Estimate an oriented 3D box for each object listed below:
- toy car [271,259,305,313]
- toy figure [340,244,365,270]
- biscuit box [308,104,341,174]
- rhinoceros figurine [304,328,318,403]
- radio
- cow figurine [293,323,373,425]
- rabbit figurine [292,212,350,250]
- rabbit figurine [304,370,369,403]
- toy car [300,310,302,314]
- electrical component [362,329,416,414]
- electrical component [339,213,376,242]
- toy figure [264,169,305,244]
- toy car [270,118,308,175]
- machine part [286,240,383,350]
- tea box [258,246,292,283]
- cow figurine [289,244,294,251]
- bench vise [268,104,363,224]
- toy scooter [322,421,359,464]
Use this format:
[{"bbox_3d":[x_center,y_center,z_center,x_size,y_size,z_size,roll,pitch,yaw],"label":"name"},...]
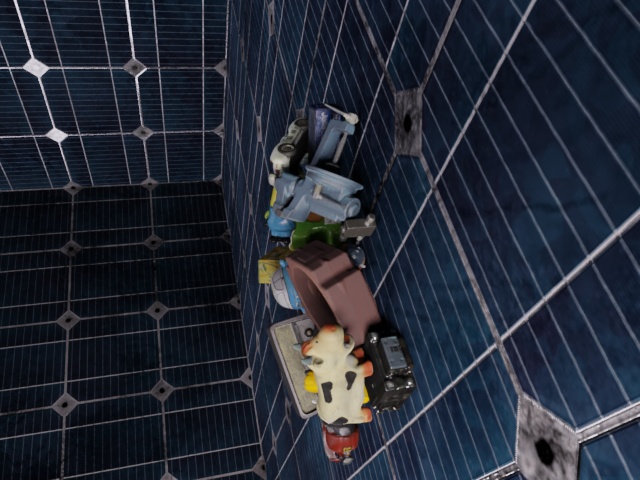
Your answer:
[{"bbox_3d":[-0.063,0.110,1.275,0.162,0.103,0.109,-102,-9,-50],"label":"toy car"},{"bbox_3d":[0.056,0.041,1.091,0.154,0.064,0.058,126,149,-69],"label":"toy figure"},{"bbox_3d":[0.008,-0.199,1.200,0.063,0.059,0.202,-122,31,-63],"label":"biscuit box"},{"bbox_3d":[0.022,0.286,1.205,0.073,0.112,0.190,129,143,-66],"label":"rhinoceros figurine"},{"bbox_3d":[-0.029,0.290,1.276,0.073,0.131,0.229,146,104,-72],"label":"radio"},{"bbox_3d":[0.024,0.231,0.931,0.086,0.127,0.194,-134,39,-63],"label":"cow figurine"},{"bbox_3d":[-0.002,-0.004,1.208,0.170,0.121,0.159,79,178,-47],"label":"rabbit figurine"},{"bbox_3d":[0.035,0.277,1.065,0.163,0.122,0.173,43,169,31],"label":"rabbit figurine"},{"bbox_3d":[-0.038,0.188,1.500,0.089,0.053,0.202,97,166,-51],"label":"toy car"},{"bbox_3d":[0.116,0.224,0.939,0.134,0.058,0.115,102,156,-48],"label":"electrical component"},{"bbox_3d":[0.070,-0.023,1.015,0.094,0.063,0.021,118,145,-62],"label":"electrical component"},{"bbox_3d":[-0.083,-0.083,1.258,0.089,0.082,0.180,-147,63,-65],"label":"toy figure"},{"bbox_3d":[-0.060,-0.206,1.215,0.202,0.056,0.073,-66,-23,-46],"label":"toy car"},{"bbox_3d":[0.026,0.107,1.045,0.201,0.087,0.201,21,136,63],"label":"machine part"},{"bbox_3d":[-0.099,0.067,1.483,0.169,0.098,0.068,-37,-52,-72],"label":"tea box"},{"bbox_3d":[-0.051,-0.056,1.457,0.098,0.068,0.167,-105,18,-53],"label":"cow figurine"},{"bbox_3d":[0.005,-0.142,1.071,0.224,0.128,0.240,26,96,45],"label":"bench vise"},{"bbox_3d":[0.044,0.462,1.243,0.184,0.075,0.135,174,91,-78],"label":"toy scooter"}]
